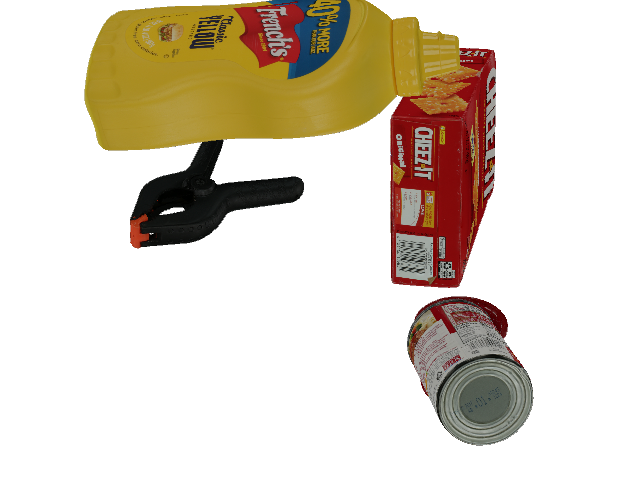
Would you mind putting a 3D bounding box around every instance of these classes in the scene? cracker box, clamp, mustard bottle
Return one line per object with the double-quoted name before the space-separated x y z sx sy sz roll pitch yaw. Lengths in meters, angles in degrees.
"cracker box" 0.120 -0.076 1.010 0.072 0.164 0.213 5 27 15
"clamp" -0.114 -0.049 0.990 0.171 0.039 0.120 -24 45 -33
"mustard bottle" -0.022 -0.092 0.568 0.192 0.058 0.096 -2 40 9

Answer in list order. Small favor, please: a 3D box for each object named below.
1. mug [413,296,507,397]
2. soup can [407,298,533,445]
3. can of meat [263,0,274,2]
"mug" 0.148 0.110 1.089 0.093 0.081 0.117 18 40 30
"soup can" 0.104 0.091 0.753 0.068 0.068 0.102 0 18 -7
"can of meat" 0.003 -0.146 0.820 0.102 0.084 0.057 -19 -38 -16
